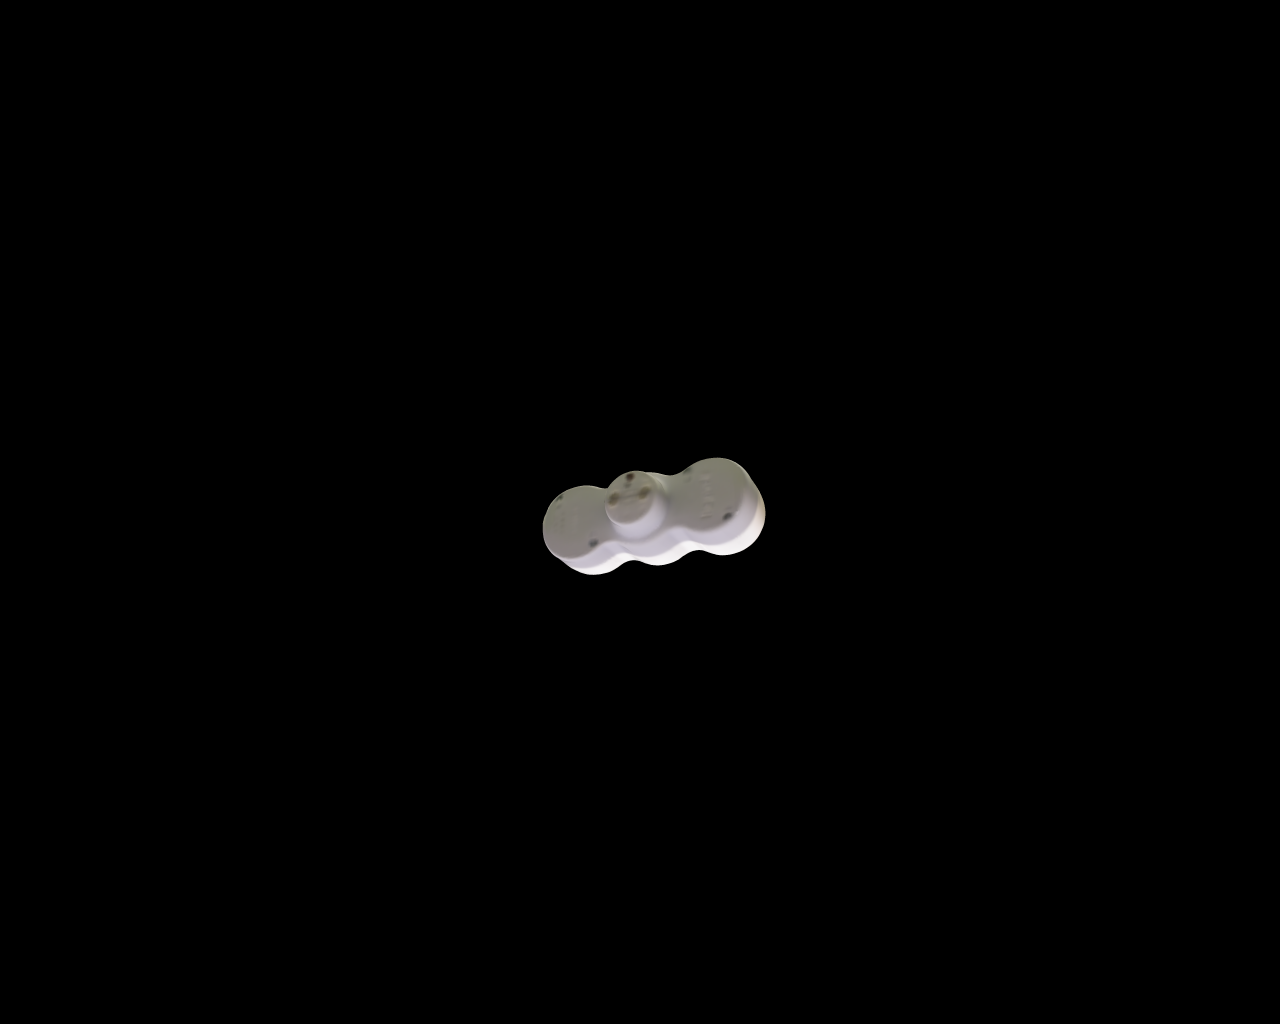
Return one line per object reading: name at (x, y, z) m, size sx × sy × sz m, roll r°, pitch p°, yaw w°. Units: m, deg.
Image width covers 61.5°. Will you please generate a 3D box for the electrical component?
electrical component at (0.001, -0.003, 0.650) m, size 0.138 × 0.052 × 0.073 m, roll -10°, pitch -28°, yaw 20°
